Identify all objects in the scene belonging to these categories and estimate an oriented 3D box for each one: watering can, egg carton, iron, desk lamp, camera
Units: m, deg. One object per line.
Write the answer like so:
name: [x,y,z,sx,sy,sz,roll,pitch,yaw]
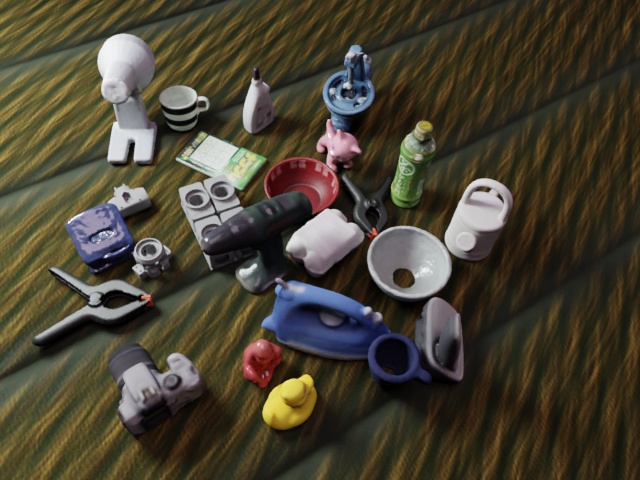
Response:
watering can: [0.321,-0.043,1.147,0.101,0.194,0.173,10,55,2]
egg carton: [0.011,0.004,1.165,0.107,0.069,0.150,40,62,21]
iron: [0.030,0.136,1.033,0.258,0.141,0.119,15,56,5]
desk lamp: [-0.421,-0.310,1.258,0.118,0.213,0.203,-2,56,-6]
camera: [-0.288,0.230,0.968,0.143,0.101,0.136,-30,63,-22]

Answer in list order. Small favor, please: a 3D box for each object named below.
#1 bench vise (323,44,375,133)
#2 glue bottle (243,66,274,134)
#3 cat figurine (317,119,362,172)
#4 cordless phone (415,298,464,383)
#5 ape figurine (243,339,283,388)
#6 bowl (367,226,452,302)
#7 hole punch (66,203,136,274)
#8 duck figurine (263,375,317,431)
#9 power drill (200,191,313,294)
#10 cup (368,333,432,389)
bench vise: [0.070,-0.385,1.345,0.121,0.220,0.207,4,55,-1]
glue bottle: [-0.143,-0.327,1.316,0.037,0.173,0.078,40,62,21]
cat figurine: [0.043,-0.217,1.290,0.067,0.118,0.127,-18,59,-16]
cordless phone: [0.226,0.156,1.009,0.094,0.185,0.147,5,55,-1]
ape figurine: [-0.102,0.206,1.005,0.078,0.092,0.076,-22,60,-18]
bowl: [0.172,0.059,1.138,0.167,0.075,0.167,2,56,-3]
hole punch: [-0.424,-0.004,1.123,0.109,0.091,0.101,-28,62,-22]
duck figurine: [-0.050,0.269,0.970,0.105,0.086,0.077,-35,65,-24]
power drill: [-0.114,0.009,1.068,0.230,0.208,0.075,-36,65,-25]
cup: [0.137,0.229,1.007,0.117,0.095,0.092,28,58,14]
